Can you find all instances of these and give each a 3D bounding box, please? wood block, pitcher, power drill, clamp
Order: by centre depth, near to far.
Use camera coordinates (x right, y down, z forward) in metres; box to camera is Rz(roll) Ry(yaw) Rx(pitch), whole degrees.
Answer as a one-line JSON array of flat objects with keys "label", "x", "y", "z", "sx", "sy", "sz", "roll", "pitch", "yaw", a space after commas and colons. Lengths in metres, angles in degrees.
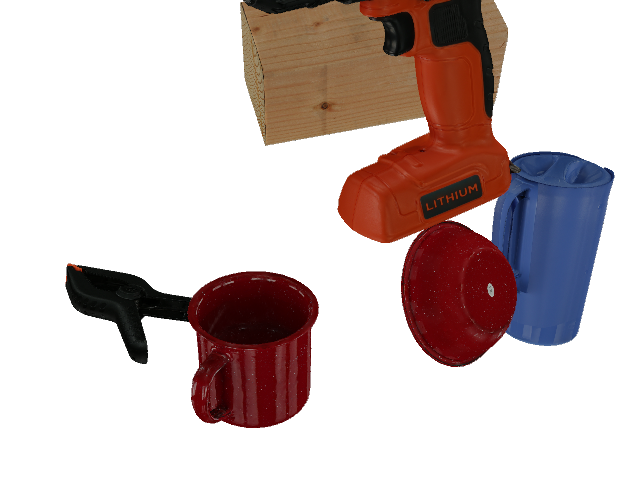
[{"label": "power drill", "x": 0.043, "y": -0.095, "z": 0.577, "sx": 0.184, "sy": 0.188, "sz": 0.057, "roll": -21, "pitch": 36, "yaw": -24}, {"label": "wood block", "x": 0.043, "y": -0.158, "z": 0.909, "sx": 0.206, "sy": 0.090, "sz": 0.091, "roll": -11, "pitch": -36, "yaw": -9}, {"label": "clamp", "x": -0.210, "y": 0.073, "z": 1.162, "sx": 0.210, "sy": 0.036, "sz": 0.164, "roll": 18, "pitch": 21, "yaw": 25}, {"label": "pitcher", "x": 0.294, "y": 0.014, "z": 1.404, "sx": 0.149, "sy": 0.243, "sz": 0.145, "roll": 5, "pitch": 24, "yaw": 5}]

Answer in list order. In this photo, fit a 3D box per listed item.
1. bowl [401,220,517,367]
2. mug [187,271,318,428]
[{"label": "bowl", "x": 0.163, "y": 0.056, "z": 1.155, "sx": 0.161, "sy": 0.162, "sz": 0.055, "roll": 0, "pitch": -6, "yaw": -41}, {"label": "mug", "x": -0.053, "y": 0.087, "z": 0.768, "sx": 0.093, "sy": 0.081, "sz": 0.117, "roll": 16, "pitch": 36, "yaw": 23}]
